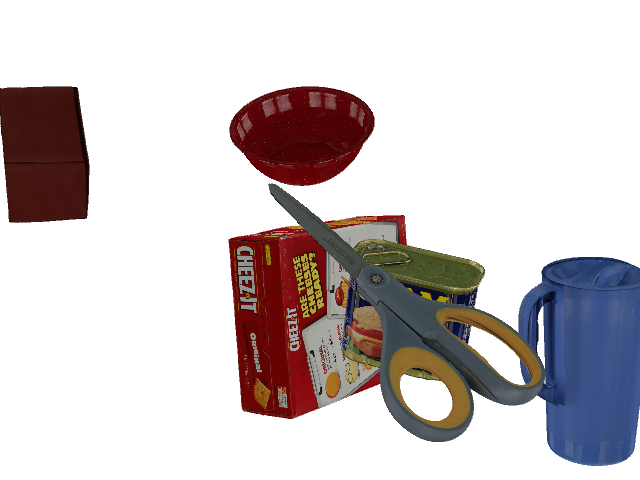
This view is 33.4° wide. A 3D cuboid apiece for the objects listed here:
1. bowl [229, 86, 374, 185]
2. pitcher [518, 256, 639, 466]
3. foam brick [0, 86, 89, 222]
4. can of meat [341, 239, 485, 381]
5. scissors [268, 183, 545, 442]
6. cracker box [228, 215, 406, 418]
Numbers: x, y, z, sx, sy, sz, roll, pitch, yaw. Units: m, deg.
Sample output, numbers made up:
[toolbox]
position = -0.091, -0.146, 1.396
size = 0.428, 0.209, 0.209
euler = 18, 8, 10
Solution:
[bowl]
position = -0.019, -0.109, 1.196
size = 0.162, 0.055, 0.162
euler = -3, 38, 2
[pitcher]
position = 0.327, 0.150, 1.312
size = 0.149, 0.243, 0.144
euler = 5, 17, 21
[foam brick]
position = -0.181, -0.057, 0.696
size = 0.051, 0.078, 0.053
euler = -4, -44, -17
[can of meat]
position = 0.068, 0.054, 0.823
size = 0.102, 0.084, 0.057
euler = 13, 24, 16
[scissors]
position = 0.026, 0.040, 0.589
size = 0.202, 0.016, 0.096
euler = 30, 52, 19
[cracker box]
position = 0.007, 0.065, 1.033
size = 0.072, 0.164, 0.213
euler = -1, 6, 37
